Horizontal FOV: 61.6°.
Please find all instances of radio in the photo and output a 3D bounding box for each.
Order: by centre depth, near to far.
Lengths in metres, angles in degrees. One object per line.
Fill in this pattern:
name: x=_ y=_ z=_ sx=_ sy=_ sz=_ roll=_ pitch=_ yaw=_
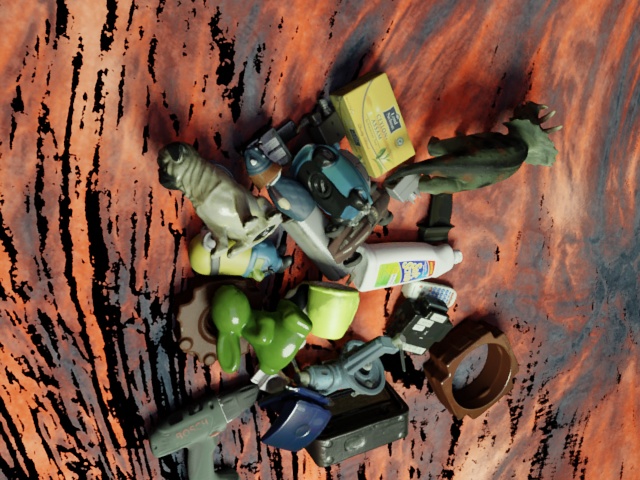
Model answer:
radio: x=0.069 y=0.384 z=1.142 sx=0.230 sy=0.131 sz=0.073 roll=-12 pitch=112 yaw=-20

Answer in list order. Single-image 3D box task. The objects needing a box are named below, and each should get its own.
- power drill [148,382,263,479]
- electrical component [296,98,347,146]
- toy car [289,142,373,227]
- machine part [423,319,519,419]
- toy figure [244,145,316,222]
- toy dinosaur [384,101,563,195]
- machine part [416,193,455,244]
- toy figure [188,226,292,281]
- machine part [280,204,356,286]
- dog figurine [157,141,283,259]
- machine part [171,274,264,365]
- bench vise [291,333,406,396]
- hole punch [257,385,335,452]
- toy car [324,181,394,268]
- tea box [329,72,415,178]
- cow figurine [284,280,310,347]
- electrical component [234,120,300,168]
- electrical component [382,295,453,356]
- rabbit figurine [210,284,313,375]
power drill: x=-0.206 y=0.401 z=1.054 sx=0.232 sy=0.086 sz=0.207 roll=-14 pitch=116 yaw=-21
electrical component: x=0.004 y=-0.196 z=0.982 sx=0.102 sy=0.045 sz=0.078 roll=55 pitch=52 yaw=-30
toy car: x=0.035 y=-0.108 z=0.943 sx=0.162 sy=0.109 sz=0.103 roll=44 pitch=52 yaw=5
machine part: x=0.358 y=0.304 z=1.274 sx=0.201 sy=0.087 sz=0.201 roll=-35 pitch=115 yaw=-11
toy figure: x=-0.074 y=-0.095 z=0.908 sx=0.154 sy=0.064 sz=0.058 roll=43 pitch=97 yaw=-14
toy dinosaur: x=0.317 y=-0.156 z=1.023 sx=0.405 sy=0.192 sz=0.131 roll=-29 pitch=108 yaw=-39
machine part: x=0.251 y=-0.058 z=1.139 sx=0.084 sy=0.039 sz=0.138 roll=2 pitch=107 yaw=-19
toy figure: x=-0.145 y=0.029 z=0.964 sx=0.180 sy=0.082 sz=0.089 roll=13 pitch=98 yaw=-29
machine part: x=-0.002 y=-0.003 z=1.019 sx=0.079 sy=0.079 sz=0.243 roll=-44 pitch=118 yaw=-6
dog figurine: x=-0.163 y=-0.078 z=0.880 sx=0.121 sy=0.172 sz=0.190 roll=-38 pitch=80 yaw=8
machine part: x=-0.186 y=0.142 z=0.994 sx=0.179 sy=0.056 sz=0.179 roll=-7 pitch=108 yaw=-23
bench vise: x=0.066 y=0.248 z=1.078 sx=0.223 sy=0.129 sz=0.240 roll=21 pitch=133 yaw=-35
hole punch: x=-0.047 y=0.340 z=1.026 sx=0.116 sy=0.092 sz=0.142 roll=-31 pitch=134 yaw=27
toy car: x=0.080 y=-0.031 z=1.017 sx=0.202 sy=0.053 sz=0.089 roll=-49 pitch=121 yaw=-40
tea box: x=0.099 y=-0.214 z=1.003 sx=0.098 sy=0.068 sz=0.169 roll=-33 pitch=116 yaw=-11
cow figurine: x=-0.062 y=0.160 z=1.048 sx=0.167 sy=0.068 sz=0.098 roll=-40 pitch=112 yaw=-12
electrical component: x=-0.083 y=-0.164 z=0.950 sx=0.119 sy=0.048 sz=0.074 roll=-34 pitch=118 yaw=-9
electrical component: x=0.219 y=0.183 z=1.168 sx=0.115 sy=0.058 sz=0.134 roll=21 pitch=117 yaw=-31
rabbit figurine: x=-0.124 y=0.151 z=0.951 sx=0.170 sy=0.121 sz=0.159 roll=34 pitch=95 yaw=-12
